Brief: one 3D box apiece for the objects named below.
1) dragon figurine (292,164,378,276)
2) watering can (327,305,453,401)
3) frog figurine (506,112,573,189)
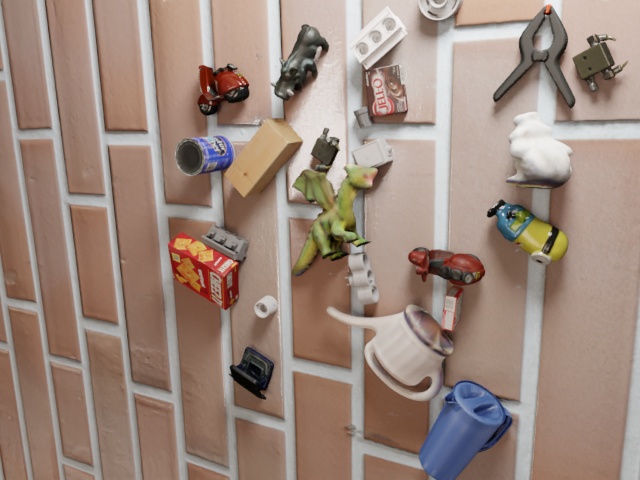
[{"bbox_3d":[0.004,-0.067,1.339,0.405,0.123,0.244,-29,78,42],"label":"dragon figurine"},{"bbox_3d":[0.187,0.249,1.309,0.350,0.105,0.221,45,116,11],"label":"watering can"},{"bbox_3d":[0.462,-0.188,1.077,0.137,0.123,0.159,4,96,-8],"label":"frog figurine"}]
